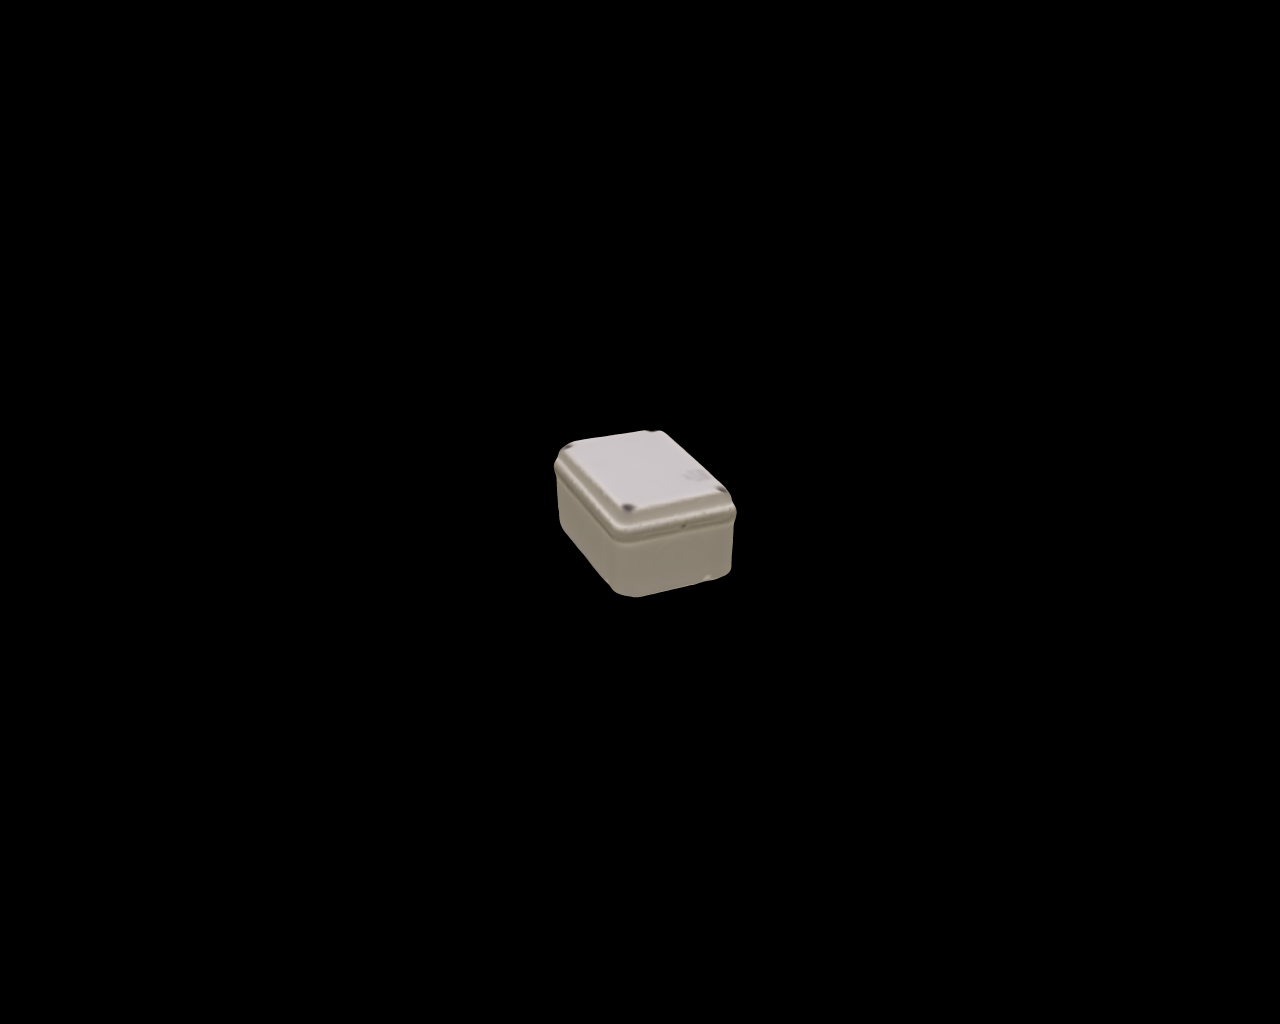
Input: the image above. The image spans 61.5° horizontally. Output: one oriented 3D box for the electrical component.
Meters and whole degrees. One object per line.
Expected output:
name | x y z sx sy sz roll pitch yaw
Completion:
electrical component | 0.001 -0.003 0.650 0.078 0.057 0.113 -11 29 -21
